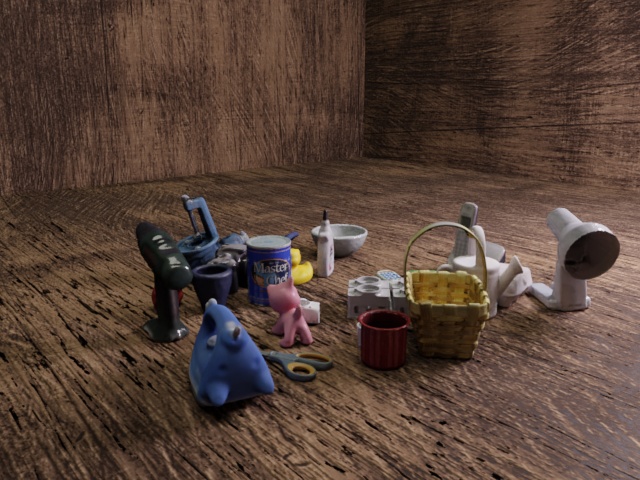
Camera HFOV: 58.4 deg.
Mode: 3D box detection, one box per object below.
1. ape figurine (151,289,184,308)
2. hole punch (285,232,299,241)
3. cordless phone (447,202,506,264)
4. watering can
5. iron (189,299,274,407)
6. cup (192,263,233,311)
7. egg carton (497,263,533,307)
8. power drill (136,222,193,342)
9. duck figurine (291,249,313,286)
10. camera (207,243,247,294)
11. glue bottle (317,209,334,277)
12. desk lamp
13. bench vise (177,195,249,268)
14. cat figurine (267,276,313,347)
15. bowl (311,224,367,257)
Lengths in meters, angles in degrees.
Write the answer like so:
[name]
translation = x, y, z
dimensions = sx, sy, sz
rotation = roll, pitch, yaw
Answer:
[ape figurine]
translation = -0.339, 0.107, 1.273
dimensions = 0.075, 0.092, 0.078
rotation = 12, 19, 38
[hole punch]
translation = -0.116, 0.023, 1.587
dimensions = 0.101, 0.091, 0.109
rotation = 5, 16, 18
[cordless phone]
translation = 0.407, 0.001, 1.481
dimensions = 0.094, 0.185, 0.147
rotation = -13, 20, -39
[watering can]
translation = 0.341, 0.064, 1.229
dimensions = 0.173, 0.194, 0.100
rotation = -5, 16, -16
[iron]
translation = -0.163, 0.168, 0.947
dimensions = 0.119, 0.141, 0.257
rotation = -7, 16, -24
[cup]
translation = -0.234, 0.105, 1.272
dimensions = 0.091, 0.095, 0.118
rotation = 3, 15, 11
[egg carton]
translation = 0.425, 0.102, 1.330
dimensions = 0.107, 0.069, 0.151
rotation = 10, 18, 34
[power drill]
translation = -0.313, 0.084, 1.133
dimensions = 0.076, 0.208, 0.228
rotation = -10, 18, -32
[duck figurine]
translation = -0.066, 0.064, 1.445
dimensions = 0.105, 0.086, 0.077
rotation = -11, 18, -34
[camera]
translation = -0.193, 0.066, 1.409
dimensions = 0.136, 0.101, 0.143
rotation = 3, 15, 11
[glue bottle]
translation = 0.014, 0.005, 1.493
dimensions = 0.037, 0.173, 0.078
rotation = 2, 15, 10
[desk lamp]
translation = 0.547, 0.046, 1.258
dimensions = 0.118, 0.214, 0.203
rotation = -2, 15, -6
[bench vise]
translation = -0.292, -0.016, 1.484
dimensions = 0.121, 0.220, 0.208
rotation = 12, 19, 39
[cat figurine]
translation = -0.061, 0.133, 1.124
dimensions = 0.067, 0.118, 0.127
rotation = -6, 16, -22
[bowl]
translation = 0.056, 0.006, 1.679
dimensions = 0.167, 0.075, 0.167
rotation = 0, 15, 0
